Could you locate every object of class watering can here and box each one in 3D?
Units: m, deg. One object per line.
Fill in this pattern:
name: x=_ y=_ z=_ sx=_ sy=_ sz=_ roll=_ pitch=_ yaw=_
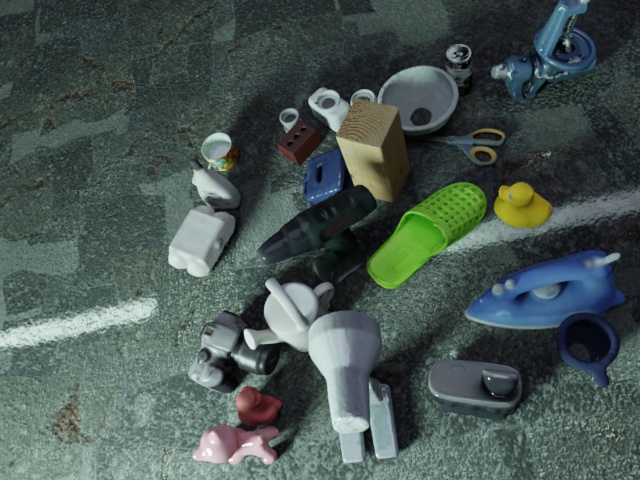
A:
watering can: x=-0.052 y=0.132 z=1.012 sx=0.100 sy=0.194 sz=0.173 roll=27 pitch=75 yaw=25

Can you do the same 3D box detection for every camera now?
camera: x=-0.154 y=0.213 z=1.055 sx=0.136 sy=0.101 sz=0.143 roll=16 pitch=70 yaw=21

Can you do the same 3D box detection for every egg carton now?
egg carton: x=-0.245 y=0.002 z=1.198 sx=0.107 sy=0.069 sz=0.150 roll=18 pitch=71 yaw=22

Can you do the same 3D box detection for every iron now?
iron: x=0.368 y=0.078 z=0.955 sx=0.258 sy=0.142 sz=0.118 roll=-15 pitch=62 yaw=8

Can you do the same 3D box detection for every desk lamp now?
desk lamp: x=0.058 y=0.239 z=0.921 sx=0.117 sy=0.214 sz=0.203 roll=-12 pitch=62 yaw=9

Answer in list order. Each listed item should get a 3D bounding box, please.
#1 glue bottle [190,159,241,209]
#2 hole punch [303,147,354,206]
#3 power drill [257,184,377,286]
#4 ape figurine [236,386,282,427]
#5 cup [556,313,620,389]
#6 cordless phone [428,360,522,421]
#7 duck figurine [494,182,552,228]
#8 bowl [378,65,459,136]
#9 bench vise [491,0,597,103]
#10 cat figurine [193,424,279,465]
glue bottle: x=-0.229 y=-0.119 z=1.193 sx=0.078 sy=0.173 sz=0.037 roll=-1 pitch=65 yaw=15
hole punch: x=0.013 y=-0.126 z=1.178 sx=0.101 sy=0.091 sz=0.108 roll=-3 pitch=64 yaw=14
power drill: x=0.010 y=0.004 z=1.049 sx=0.230 sy=0.209 sz=0.075 roll=-38 pitch=61 yaw=-5
ape figurine: x=-0.119 y=0.290 z=1.013 sx=0.076 sy=0.092 sz=0.077 roll=-33 pitch=61 yaw=-2
cup: x=0.427 y=0.184 z=0.915 sx=0.091 sy=0.095 sz=0.117 roll=-16 pitch=62 yaw=8
cordless phone: x=0.242 y=0.218 z=0.897 sx=0.147 sy=0.185 sz=0.094 roll=0 pitch=65 yaw=15
duck figurine: x=0.375 y=-0.072 z=1.057 sx=0.104 sy=0.086 sz=0.077 roll=18 pitch=71 yaw=22
bowl: x=0.209 y=-0.280 z=1.208 sx=0.167 sy=0.075 sz=0.167 roll=-6 pitch=64 yaw=12
bench vise: x=0.444 y=-0.365 z=1.102 sx=0.207 sy=0.220 sz=0.121 roll=-34 pitch=61 yaw=-2
cat figurine: x=-0.146 y=0.347 z=0.979 sx=0.127 sy=0.118 sz=0.067 roll=-9 pitch=63 yaw=11
